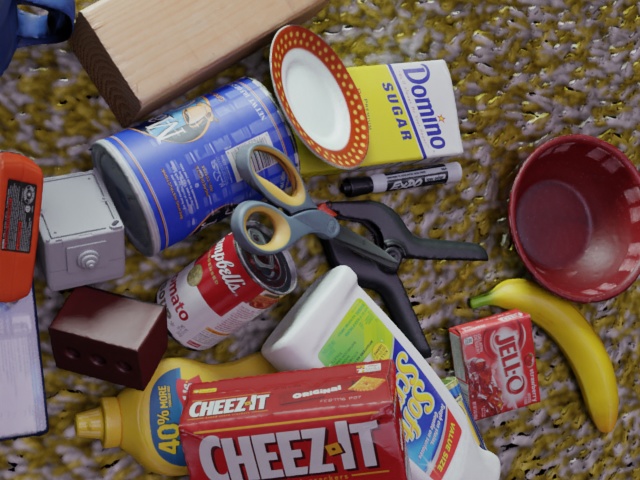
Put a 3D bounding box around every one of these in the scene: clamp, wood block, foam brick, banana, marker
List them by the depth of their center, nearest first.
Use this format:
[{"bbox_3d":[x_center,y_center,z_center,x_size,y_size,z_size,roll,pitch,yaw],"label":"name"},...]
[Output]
[{"bbox_3d":[-0.166,0.077,0.845,0.078,0.053,0.051,13,45,10],"label":"foam brick"},{"bbox_3d":[-0.097,-0.190,0.903,0.205,0.090,0.091,-34,95,-20],"label":"wood block"},{"bbox_3d":[0.071,0.012,0.971,0.171,0.039,0.120,44,70,-11],"label":"clamp"},{"bbox_3d":[0.075,-0.056,0.991,0.121,0.020,0.020,-10,88,-21],"label":"marker"},{"bbox_3d":[0.232,0.100,1.027,0.197,0.037,0.070,44,101,-8],"label":"banana"}]

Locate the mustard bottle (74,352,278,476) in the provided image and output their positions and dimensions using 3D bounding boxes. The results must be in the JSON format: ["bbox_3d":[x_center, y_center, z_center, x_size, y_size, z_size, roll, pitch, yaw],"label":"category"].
[{"bbox_3d":[-0.105,0.144,0.881,0.191,0.058,0.096,-2,84,-20],"label":"mustard bottle"}]

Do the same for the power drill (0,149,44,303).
[{"bbox_3d":[-0.299,-0.001,0.776,0.188,0.057,0.184,6,90,19],"label":"power drill"}]

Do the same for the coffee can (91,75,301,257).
[{"bbox_3d":[-0.102,-0.062,0.880,0.140,0.103,0.103,-28,94,-21],"label":"coffee can"}]

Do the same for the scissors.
[{"bbox_3d":[-0.006,0.001,0.870,0.201,0.016,0.096,45,55,-34],"label":"scissors"}]

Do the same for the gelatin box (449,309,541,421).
[{"bbox_3d":[0.162,0.115,0.985,0.073,0.030,0.089,-13,105,-17],"label":"gelatin box"}]

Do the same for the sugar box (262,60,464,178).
[{"bbox_3d":[0.040,-0.110,0.969,0.176,0.048,0.093,-9,87,-20],"label":"sugar box"}]

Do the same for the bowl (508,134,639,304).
[{"bbox_3d":[0.240,-0.018,1.029,0.161,0.055,0.162,2,83,-21],"label":"bowl"}]

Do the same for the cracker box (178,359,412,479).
[{"bbox_3d":[-0.007,0.210,0.833,0.164,0.072,0.214,-8,113,6],"label":"cracker box"}]

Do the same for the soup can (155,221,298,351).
[{"bbox_3d":[-0.077,0.039,0.871,0.068,0.102,0.068,37,33,-29],"label":"soup can"}]

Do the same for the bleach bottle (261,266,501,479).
[{"bbox_3d":[0.072,0.143,0.890,0.250,0.068,0.102,44,64,-10],"label":"bleach bottle"}]

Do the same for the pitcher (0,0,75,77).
[{"bbox_3d":[-0.266,-0.176,0.755,0.149,0.243,0.145,-43,102,-13],"label":"pitcher"}]

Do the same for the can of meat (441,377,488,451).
[{"bbox_3d":[0.094,0.180,0.953,0.102,0.058,0.084,-23,91,-21],"label":"can of meat"}]
